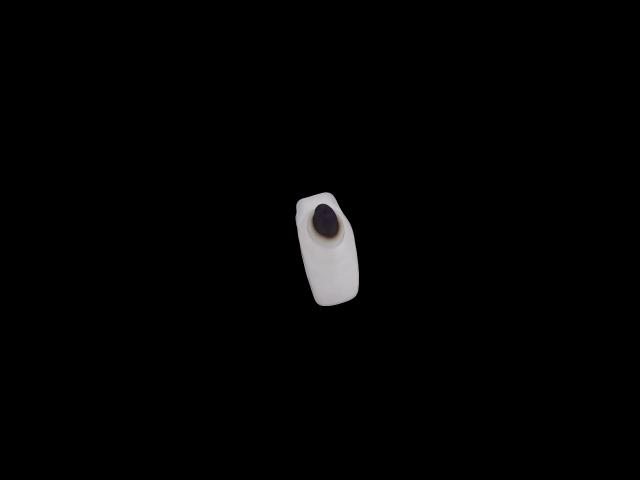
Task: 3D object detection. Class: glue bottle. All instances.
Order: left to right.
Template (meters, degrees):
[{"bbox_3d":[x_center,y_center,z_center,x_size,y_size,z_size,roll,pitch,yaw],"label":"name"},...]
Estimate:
[{"bbox_3d":[0.004,0.001,0.400,0.037,0.173,0.078,-18,79,-3],"label":"glue bottle"}]
